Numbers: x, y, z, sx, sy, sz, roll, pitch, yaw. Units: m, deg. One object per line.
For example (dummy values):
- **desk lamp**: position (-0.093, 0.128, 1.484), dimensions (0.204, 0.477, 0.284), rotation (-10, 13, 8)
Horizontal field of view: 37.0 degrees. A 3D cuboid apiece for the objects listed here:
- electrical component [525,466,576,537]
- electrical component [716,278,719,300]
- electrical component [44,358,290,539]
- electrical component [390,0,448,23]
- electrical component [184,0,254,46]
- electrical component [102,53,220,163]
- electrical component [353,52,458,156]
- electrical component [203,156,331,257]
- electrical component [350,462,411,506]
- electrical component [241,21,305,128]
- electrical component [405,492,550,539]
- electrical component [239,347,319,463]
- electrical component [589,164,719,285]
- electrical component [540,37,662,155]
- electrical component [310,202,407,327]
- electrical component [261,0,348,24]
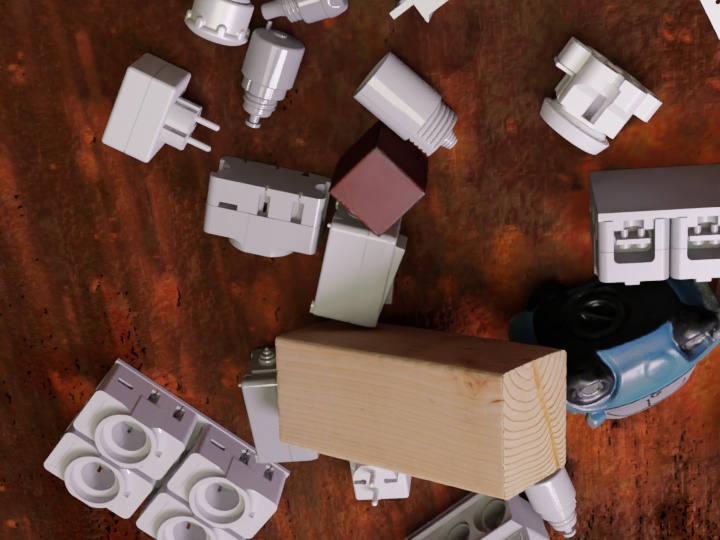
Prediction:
- **electrical component**: position (0.168, 0.198, 0.934), dimensions (0.040, 0.040, 0.078), rotation (-21, 111, 16)
- **electrical component**: position (0.326, 0.036, 0.826), dimensions (0.096, 0.061, 0.061), rotation (3, 115, 6)
- **electrical component**: position (-0.172, 0.180, 0.958), dimensions (0.186, 0.060, 0.105), rotation (35, 114, -9)
- **electrical component**: position (0.048, -0.216, 0.755), dimensions (0.081, 0.042, 0.063), rotation (-35, 103, 20)
- **electrical component**: position (-0.097, -0.197, 0.782), dimensions (0.048, 0.048, 0.062), rotation (20, 109, -2)
- **electrical component**: position (-0.146, -0.116, 0.823), dimensions (0.077, 0.047, 0.065), rotation (25, 115, -5)
- **electrical component**: position (0.039, -0.119, 0.800), dimensions (0.081, 0.043, 0.043), rotation (39, 114, -11)
- **electrical component**: position (-0.073, -0.047, 0.844), dimensions (0.089, 0.050, 0.055), rotation (12, 116, 2)
- **electrical component**: position (0.015, 0.169, 0.920), dimensions (0.047, 0.076, 0.065), rotation (-4, 114, 9)
- **electrical component**: position (-0.069, -0.144, 0.804), dimensions (0.040, 0.040, 0.078), rotation (20, 116, -2)
- **electrical component**: position (0.101, 0.245, 0.950), dimensions (0.121, 0.078, 0.063), rotation (-40, 126, 22)
- **electrical component**: position (-0.061, 0.107, 0.908), dimensions (0.061, 0.061, 0.096), rotation (-5, 114, 10)
- **electrical component**: position (0.247, -0.033, 0.788), dimensions (0.150, 0.089, 0.061), rotation (-3, 114, 9)
- **electrical component**: position (0.167, -0.121, 0.775), dimensions (0.078, 0.058, 0.057), rotation (33, 112, -8)
- **electrical component**: position (0.000, 0.000, 0.851), dimensions (0.061, 0.061, 0.096), rotation (13, 116, 1)
- **electrical component**: position (-0.042, -0.195, 0.780), dimensions (0.061, 0.035, 0.035), rotation (-13, 113, 15)
